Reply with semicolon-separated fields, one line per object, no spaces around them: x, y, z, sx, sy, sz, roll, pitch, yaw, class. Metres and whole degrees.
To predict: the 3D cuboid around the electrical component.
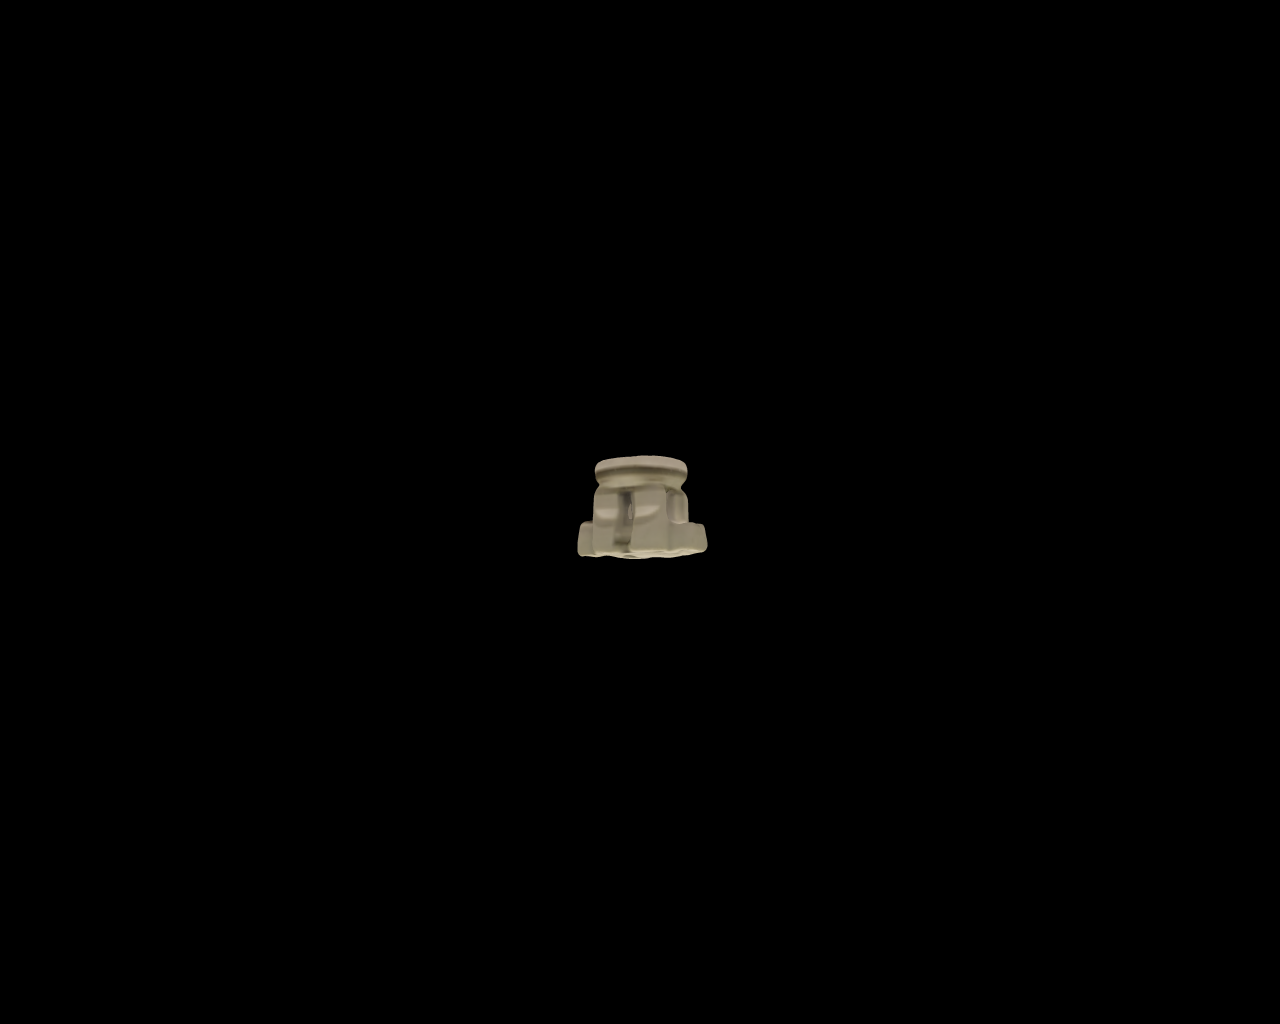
0.001;-0.003;0.650;0.078;0.057;0.058;-3;-7;26;electrical component
